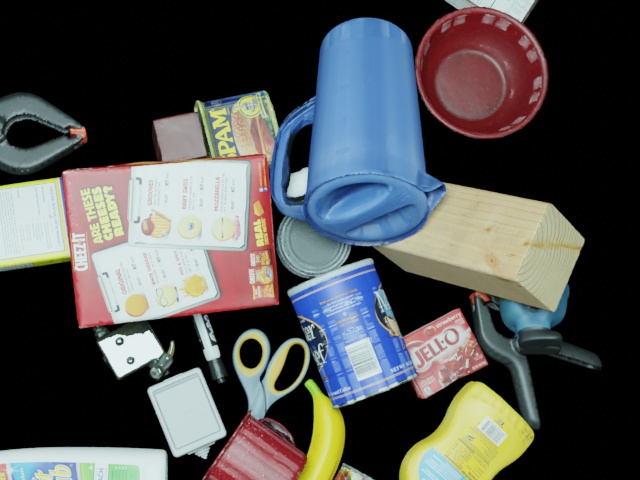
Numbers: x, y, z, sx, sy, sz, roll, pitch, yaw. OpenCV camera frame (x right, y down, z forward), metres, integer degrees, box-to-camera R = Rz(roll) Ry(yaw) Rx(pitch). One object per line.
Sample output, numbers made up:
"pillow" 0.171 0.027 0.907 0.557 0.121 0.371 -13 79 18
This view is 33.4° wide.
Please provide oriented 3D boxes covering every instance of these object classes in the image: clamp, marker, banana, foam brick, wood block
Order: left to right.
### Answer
"clamp" -0.370 -0.110 1.194 0.210 0.036 0.164 7 80 -7
"foam brick" -0.159 -0.106 1.202 0.051 0.078 0.053 -12 83 -11
"marker" -0.130 0.104 1.202 0.020 0.020 0.121 -18 84 -10
"banana" -0.019 0.258 1.187 0.070 0.037 0.197 17 74 25
"wood block" 0.165 0.000 1.161 0.090 0.206 0.090 37 74 -44
"clamp" 0.245 0.120 1.242 0.120 0.039 0.171 -30 85 -21

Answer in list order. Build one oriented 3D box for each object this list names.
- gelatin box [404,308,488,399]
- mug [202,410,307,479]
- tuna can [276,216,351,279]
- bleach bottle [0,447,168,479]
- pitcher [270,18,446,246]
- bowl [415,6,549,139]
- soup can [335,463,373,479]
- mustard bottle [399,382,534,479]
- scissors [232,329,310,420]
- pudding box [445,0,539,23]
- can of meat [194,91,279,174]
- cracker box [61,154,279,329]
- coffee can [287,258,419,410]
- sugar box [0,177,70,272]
"gelatin box" 0.137 0.131 1.229 0.089 0.030 0.073 -26 85 -11
"mug" -0.063 0.236 1.140 0.081 0.117 0.093 34 121 2
"tuna can" -0.008 0.002 1.227 0.086 0.034 0.086 1 81 -8
"bleach bottle" -0.289 0.273 1.133 0.250 0.068 0.102 0 80 -5
"pitcher" 0.041 -0.124 1.177 0.149 0.145 0.243 19 52 -25
"bowl" 0.186 -0.193 1.274 0.162 0.055 0.162 1 81 -8
"soup can" 0.031 0.306 1.167 0.068 0.068 0.102 29 79 -2
"mustard bottle" 0.146 0.258 1.195 0.096 0.058 0.191 44 78 -5
"scissors" -0.087 0.187 1.197 0.096 0.016 0.201 35 78 0
"pudding box" 0.212 -0.310 1.305 0.113 0.039 0.090 34 79 0
"can of meat" -0.091 -0.116 1.224 0.083 0.057 0.102 -13 84 -12
"cracker box" -0.158 -0.003 1.134 0.213 0.072 0.164 -6 96 -13
"coffee can" 0.036 0.103 1.182 0.102 0.103 0.140 -21 84 -11
"sugar box" -0.305 -0.019 1.185 0.176 0.048 0.093 -7 82 -13
